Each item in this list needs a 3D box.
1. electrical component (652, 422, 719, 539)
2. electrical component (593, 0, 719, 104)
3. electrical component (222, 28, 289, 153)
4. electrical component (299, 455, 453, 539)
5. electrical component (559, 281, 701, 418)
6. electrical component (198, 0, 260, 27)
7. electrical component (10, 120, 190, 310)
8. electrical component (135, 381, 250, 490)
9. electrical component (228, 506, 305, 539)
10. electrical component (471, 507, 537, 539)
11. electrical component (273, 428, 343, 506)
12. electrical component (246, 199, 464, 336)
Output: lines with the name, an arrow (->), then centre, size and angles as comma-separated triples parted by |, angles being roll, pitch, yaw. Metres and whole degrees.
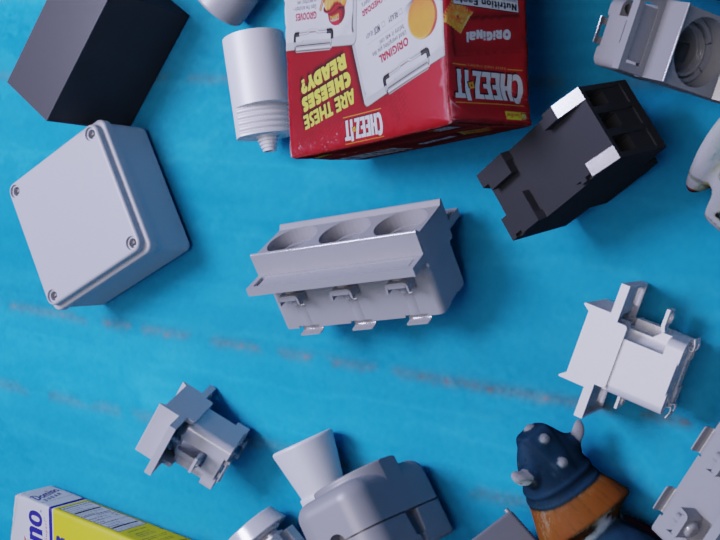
electrical component -> 0.213, 0.109, 0.567 | 0.063, 0.079, 0.121 | 45, 114, 46
electrical component -> 0.166, -0.122, 0.587 | 0.064, 0.081, 0.042 | 31, 107, 57
electrical component -> -0.068, -0.122, 0.744 | 0.043, 0.043, 0.081 | -11, 85, 31
electrical component -> 0.009, 0.155, 0.674 | 0.054, 0.095, 0.059 | -34, 74, 27
electrical component -> 0.156, 0.050, 0.615 | 0.064, 0.042, 0.081 | 24, 103, 27
electrical component -> -0.082, -0.207, 0.753 | 0.078, 0.040, 0.040 | -48, 68, 23
electrical component -> -0.199, -0.040, 0.817 | 0.109, 0.056, 0.108 | -30, 76, 28
electrical component -> -0.116, 0.119, 0.765 | 0.064, 0.081, 0.042 | 32, 109, 3
electrical component -> -0.061, 0.199, 0.747 | 0.055, 0.048, 0.066 | 49, 114, 12
electrical component -> 0.077, 0.194, 0.639 | 0.061, 0.096, 0.061 | 48, 143, 21
electrical component -> -0.026, 0.146, 0.727 | 0.044, 0.044, 0.065 | -29, 82, 28
electrical component -> 0.000, 0.000, 0.690 | 0.121, 0.078, 0.063 | -7, 116, 31
